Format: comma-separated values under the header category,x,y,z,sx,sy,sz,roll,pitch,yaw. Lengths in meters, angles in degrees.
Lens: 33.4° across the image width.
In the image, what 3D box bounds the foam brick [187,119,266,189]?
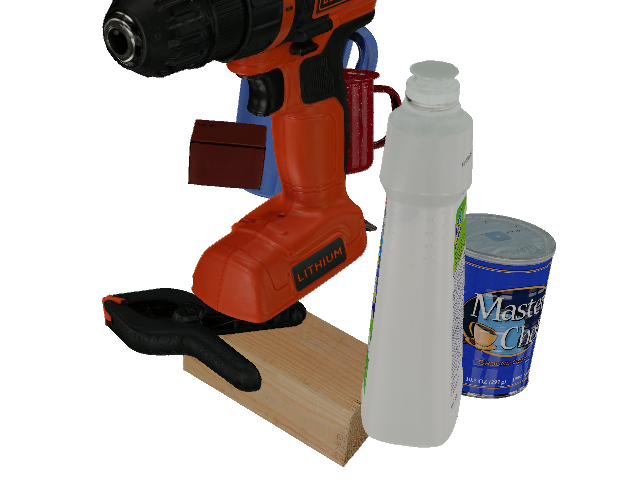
category,x,y,z,sx,sy,sz,roll,pitch,yaw
foam brick,-0.096,-0.090,1.108,0.078,0.051,0.053,5,31,-2

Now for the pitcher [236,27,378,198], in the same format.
category,x,y,z,sx,sy,sz,roll,pitch,yaw
pitcher,-0.030,-0.173,1.294,0.144,0.243,0.149,6,24,-15

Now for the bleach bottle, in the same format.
category,x,y,z,sx,sy,sz,roll,pitch,yaw
bleach bottle,0.065,0.006,0.677,0.068,0.251,0.102,6,31,8

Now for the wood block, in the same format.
category,x,y,z,sx,sy,sz,roll,pitch,yaw
wood block,-0.034,0.130,1.106,0.206,0.090,0.090,28,48,21

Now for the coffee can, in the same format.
category,x,y,z,sx,sy,sz,roll,pitch,yaw
coffee can,0.152,0.058,0.979,0.103,0.140,0.103,5,23,-2

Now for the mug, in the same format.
category,x,y,z,sx,sy,sz,roll,pitch,yaw
mug,0.016,-0.104,0.923,0.117,0.081,0.093,-7,16,-20

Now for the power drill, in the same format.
category,x,y,z,sx,sy,sz,roll,pitch,yaw
power drill,-0.027,-0.056,0.520,0.057,0.188,0.184,25,38,31

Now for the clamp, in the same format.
category,x,y,z,sx,sy,sz,roll,pitch,yaw
clamp,-0.099,0.069,0.902,0.172,0.039,0.120,17,26,22
